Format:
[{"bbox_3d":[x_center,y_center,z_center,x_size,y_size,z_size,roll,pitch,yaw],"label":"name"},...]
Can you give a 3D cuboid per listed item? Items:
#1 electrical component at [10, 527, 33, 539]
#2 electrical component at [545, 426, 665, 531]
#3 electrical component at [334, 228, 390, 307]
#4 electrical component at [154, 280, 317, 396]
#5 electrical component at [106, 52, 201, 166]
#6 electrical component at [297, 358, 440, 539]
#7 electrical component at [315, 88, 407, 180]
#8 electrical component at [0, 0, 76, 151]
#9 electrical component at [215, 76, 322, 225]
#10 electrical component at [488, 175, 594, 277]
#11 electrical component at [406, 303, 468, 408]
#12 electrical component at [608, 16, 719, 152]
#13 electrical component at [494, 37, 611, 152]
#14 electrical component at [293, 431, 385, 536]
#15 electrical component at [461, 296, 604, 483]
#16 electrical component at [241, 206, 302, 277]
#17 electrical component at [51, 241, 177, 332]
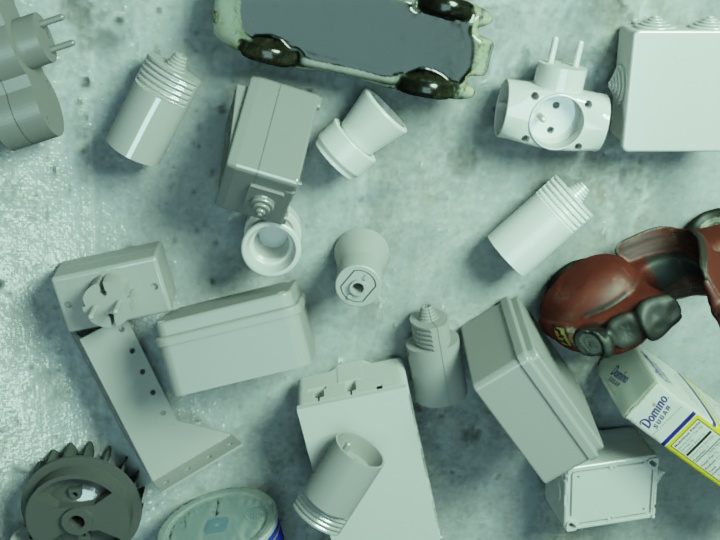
[{"bbox_3d":[-0.285,0.257,0.923,0.055,0.055,0.047,31,111,-14],"label":"electrical component"},{"bbox_3d":[0.208,0.173,0.911,0.096,0.061,0.061,-7,112,-9],"label":"electrical component"},{"bbox_3d":[0.000,0.000,0.826,0.044,0.065,0.044,1,115,2],"label":"electrical component"},{"bbox_3d":[-0.095,0.051,0.834,0.113,0.078,0.057,-14,97,3],"label":"electrical component"},{"bbox_3d":[-0.149,-0.122,0.786,0.043,0.043,0.081,27,108,-12],"label":"electrical component"},{"bbox_3d":[0.007,0.156,0.891,0.089,0.061,0.150,-12,111,2],"label":"electrical component"},{"bbox_3d":[0.000,-0.100,0.800,0.055,0.045,0.045,-43,107,14],"label":"electrical component"},{"bbox_3d":[-0.240,-0.159,0.762,0.074,0.052,0.138,-17,111,5],"label":"electrical component"},{"bbox_3d":[-0.071,-0.081,0.770,0.061,0.096,0.061,16,151,-9],"label":"electrical component"},{"bbox_3d":[0.143,-0.038,0.831,0.081,0.043,0.043,-43,107,13],"label":"electrical component"},{"bbox_3d":[0.060,0.065,0.868,0.043,0.043,0.081,-10,112,2],"label":"electrical component"},{"bbox_3d":[0.235,-0.136,0.793,0.100,0.048,0.099,0,111,-2],"label":"electrical component"},{"bbox_3d":[0.145,-0.131,0.794,0.077,0.044,0.079,8,111,-5],"label":"electrical component"},{"bbox_3d":[-0.019,0.171,0.838,0.043,0.043,0.081,27,108,-12],"label":"electrical component"},{"bbox_3d":[0.133,0.092,0.847,0.056,0.108,0.108,-33,109,13],"label":"electrical component"},{"bbox_3d":[-0.067,-0.025,0.820,0.045,0.055,0.045,-1,111,-2],"label":"electrical component"},{"bbox_3d":[-0.190,0.020,0.822,0.083,0.075,0.047,-12,111,2],"label":"electrical component"}]
